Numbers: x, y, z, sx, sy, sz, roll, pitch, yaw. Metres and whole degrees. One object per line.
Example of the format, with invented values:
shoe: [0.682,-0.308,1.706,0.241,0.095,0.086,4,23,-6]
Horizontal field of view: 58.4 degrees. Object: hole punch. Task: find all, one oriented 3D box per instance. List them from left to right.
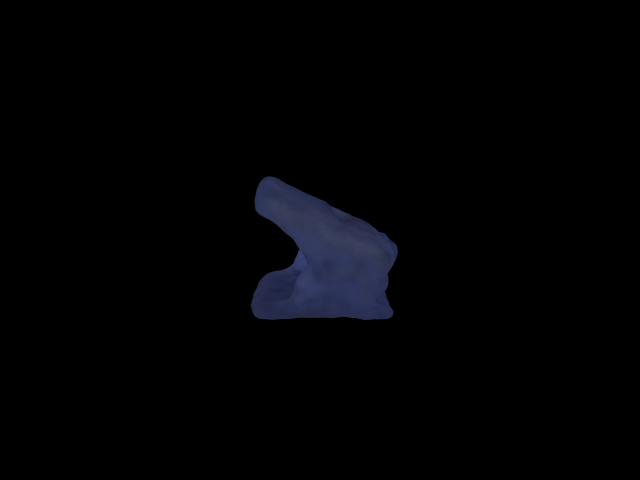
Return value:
hole punch: [0.004,0.001,0.400,0.101,0.091,0.108,0,11,-2]
